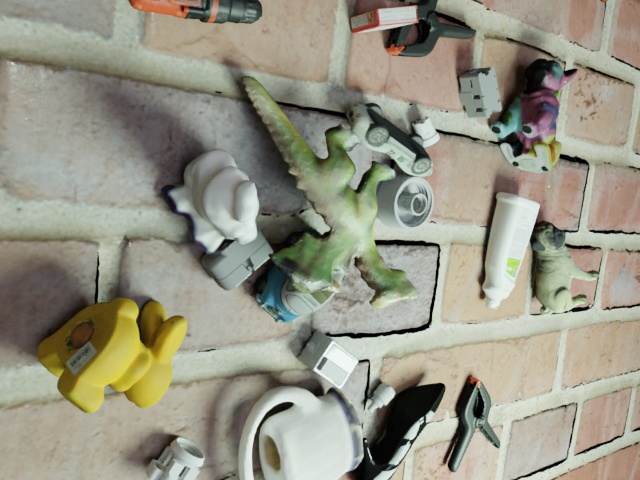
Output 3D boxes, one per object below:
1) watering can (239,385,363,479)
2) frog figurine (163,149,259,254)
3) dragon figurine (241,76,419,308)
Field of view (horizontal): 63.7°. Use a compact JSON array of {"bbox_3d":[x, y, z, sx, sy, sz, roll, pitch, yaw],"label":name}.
[{"bbox_3d":[-0.029,0.399,0.878,0.226,0.104,0.344,-13,104,-32],"label":"watering can"},{"bbox_3d":[-0.123,-0.061,0.696,0.123,0.157,0.138,-15,84,-42],"label":"frog figurine"},{"bbox_3d":[0.002,-0.039,0.767,0.406,0.120,0.248,36,50,-22],"label":"dragon figurine"}]
